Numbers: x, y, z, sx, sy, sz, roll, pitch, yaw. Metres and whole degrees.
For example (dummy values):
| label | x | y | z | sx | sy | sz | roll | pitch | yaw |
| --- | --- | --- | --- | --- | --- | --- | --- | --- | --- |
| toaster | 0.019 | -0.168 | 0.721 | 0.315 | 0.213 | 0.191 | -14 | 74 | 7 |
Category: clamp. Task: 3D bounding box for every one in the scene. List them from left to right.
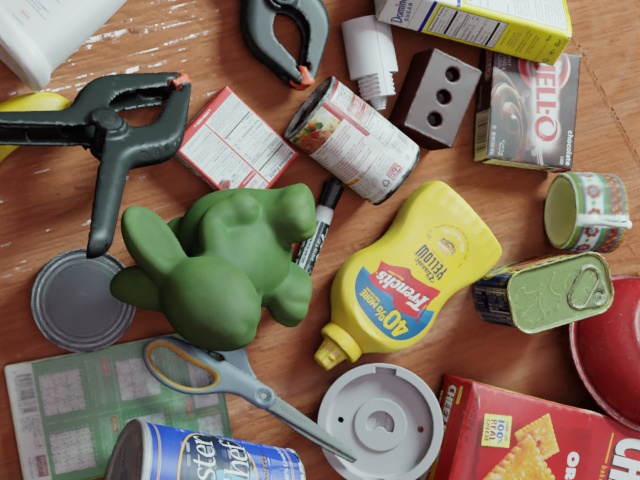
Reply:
| label | x | y | z | sx | sy | sz | roll | pitch | yaw |
| --- | --- | --- | --- | --- | --- | --- | --- | --- | --- |
| clamp | -0.167 | -0.075 | 0.843 | 0.165 | 0.036 | 0.209 | 43 | 47 | 16 |
| clamp | -0.048 | -0.213 | 0.929 | 0.120 | 0.039 | 0.171 | -9 | 86 | -9 |

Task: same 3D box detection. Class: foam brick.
| label | x | y | z | sx | sy | sz | roll | pitch | yaw |
| --- | --- | --- | --- | --- | --- | --- | --- | --- | --- |
| foam brick | 0.102 | -0.126 | 0.963 | 0.053 | 0.051 | 0.078 | 23 | 84 | -15 |

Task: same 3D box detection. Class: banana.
| label | x | y | z | sx | sy | sz | roll | pitch | yaw |
| --- | --- | --- | --- | --- | --- | --- | --- | --- | --- |
| banana | -0.269 | -0.058 | 0.866 | 0.197 | 0.037 | 0.069 | -45 | 101 | -11 |

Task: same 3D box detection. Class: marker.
| label | x | y | z | sx | sy | sz | roll | pitch | yaw |
| --- | --- | --- | --- | --- | --- | --- | --- | --- | --- |
| marker | -0.006 | 0.001 | 0.950 | 0.020 | 0.020 | 0.121 | 22 | 84 | -15 |

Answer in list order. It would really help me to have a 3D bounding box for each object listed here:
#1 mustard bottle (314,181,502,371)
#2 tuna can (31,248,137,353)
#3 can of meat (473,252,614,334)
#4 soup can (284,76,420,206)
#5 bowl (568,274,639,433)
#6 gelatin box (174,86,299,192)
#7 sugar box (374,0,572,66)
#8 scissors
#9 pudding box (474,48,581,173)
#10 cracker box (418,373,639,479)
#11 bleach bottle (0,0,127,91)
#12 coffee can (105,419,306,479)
| label | x | y | z | sx | sy | sz | roll | pitch | yaw |
| --- | --- | --- | --- | --- | --- | --- | --- | --- | --- |
| mustard bottle | 0.067 | 0.043 | 0.951 | 0.191 | 0.058 | 0.096 | -44 | 102 | -11 |
| tuna can | -0.197 | 0.050 | 0.888 | 0.086 | 0.034 | 0.086 | 0 | 90 | -16 |
| can of meat | 0.201 | 0.046 | 0.975 | 0.102 | 0.084 | 0.057 | -15 | 94 | -15 |
| soup can | 0.029 | -0.086 | 0.934 | 0.102 | 0.069 | 0.068 | 37 | 81 | -14 |
| bowl | 0.314 | 0.097 | 0.991 | 0.162 | 0.055 | 0.162 | 10 | 63 | -19 |
| gelatin box | -0.075 | -0.076 | 0.925 | 0.089 | 0.030 | 0.073 | 43 | 78 | -12 |
| sugar box | 0.134 | -0.219 | 0.956 | 0.176 | 0.048 | 0.093 | 10 | 50 | -13 |
| scissors | -0.050 | 0.113 | 0.912 | 0.201 | 0.016 | 0.096 | 20 | 71 | -7 |
| pudding box | 0.193 | -0.123 | 0.996 | 0.090 | 0.039 | 0.113 | 6 | 88 | -16 |
| cracker box | 0.200 | 0.229 | 0.982 | 0.213 | 0.072 | 0.164 | 17 | 86 | -16 |
| bleach bottle | -0.173 | -0.241 | 0.875 | 0.250 | 0.068 | 0.102 | -44 | 86 | -13 |
| coffee can | -0.096 | 0.209 | 0.871 | 0.140 | 0.103 | 0.103 | 16 | 86 | -23 |
